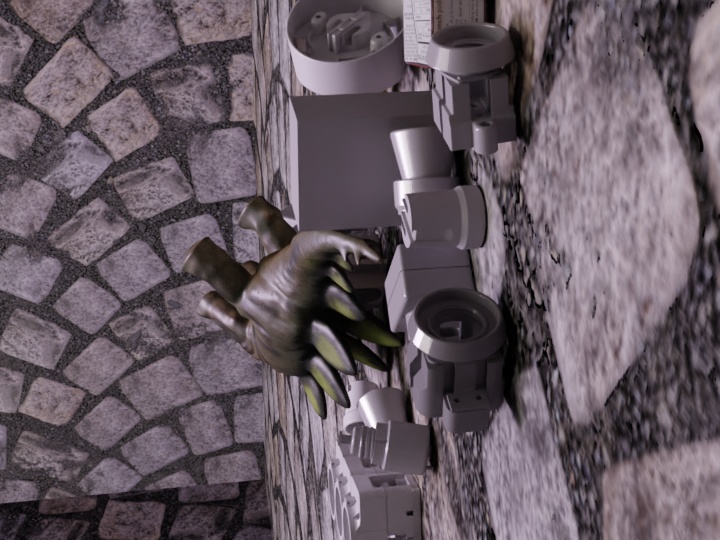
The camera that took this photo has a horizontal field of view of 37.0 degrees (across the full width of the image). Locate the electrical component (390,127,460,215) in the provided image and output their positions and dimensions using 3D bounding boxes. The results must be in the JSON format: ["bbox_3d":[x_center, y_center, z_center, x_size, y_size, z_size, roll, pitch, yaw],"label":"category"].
[{"bbox_3d":[0.044,-0.065,0.714,0.045,0.045,0.055,-171,78,-81],"label":"electrical component"}]

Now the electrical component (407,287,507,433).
[{"bbox_3d":[0.057,0.048,0.636,0.078,0.058,0.057,-104,10,-52],"label":"electrical component"}]

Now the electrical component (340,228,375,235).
[{"bbox_3d":[-0.015,-0.105,1.031,0.150,0.062,0.089,102,162,-61],"label":"electrical component"}]

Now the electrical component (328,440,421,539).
[{"bbox_3d":[0.011,0.220,0.995,0.150,0.062,0.089,-134,42,-77],"label":"electrical component"}]

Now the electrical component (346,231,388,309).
[{"bbox_3d":[0.000,0.000,1.043,0.081,0.042,0.063,104,162,-61],"label":"electrical component"}]

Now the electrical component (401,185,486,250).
[{"bbox_3d":[0.051,-0.032,0.672,0.040,0.046,0.040,176,90,-81],"label":"electrical component"}]

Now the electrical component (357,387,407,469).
[{"bbox_3d":[0.026,0.141,0.938,0.044,0.044,0.065,97,161,-51],"label":"electrical component"}]

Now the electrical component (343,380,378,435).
[{"bbox_3d":[0.003,0.141,1.094,0.040,0.040,0.046,100,170,-57],"label":"electrical component"}]

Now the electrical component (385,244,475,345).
[{"bbox_3d":[0.048,0.029,0.717,0.065,0.047,0.076,106,159,-66],"label":"electrical component"}]

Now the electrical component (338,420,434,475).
[{"bbox_3d":[0.022,0.140,0.859,0.040,0.078,0.040,-172,90,-89],"label":"electrical component"}]

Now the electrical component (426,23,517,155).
[{"bbox_3d":[0.061,-0.102,0.587,0.066,0.048,0.055,-107,9,-58],"label":"electrical component"}]

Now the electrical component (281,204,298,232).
[{"bbox_3d":[-0.045,-0.048,1.245,0.076,0.083,0.047,-39,-43,-51],"label":"electrical component"}]

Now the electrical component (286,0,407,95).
[{"bbox_3d":[-0.008,-0.182,0.843,0.099,0.099,0.064,-103,6,-46],"label":"electrical component"}]
